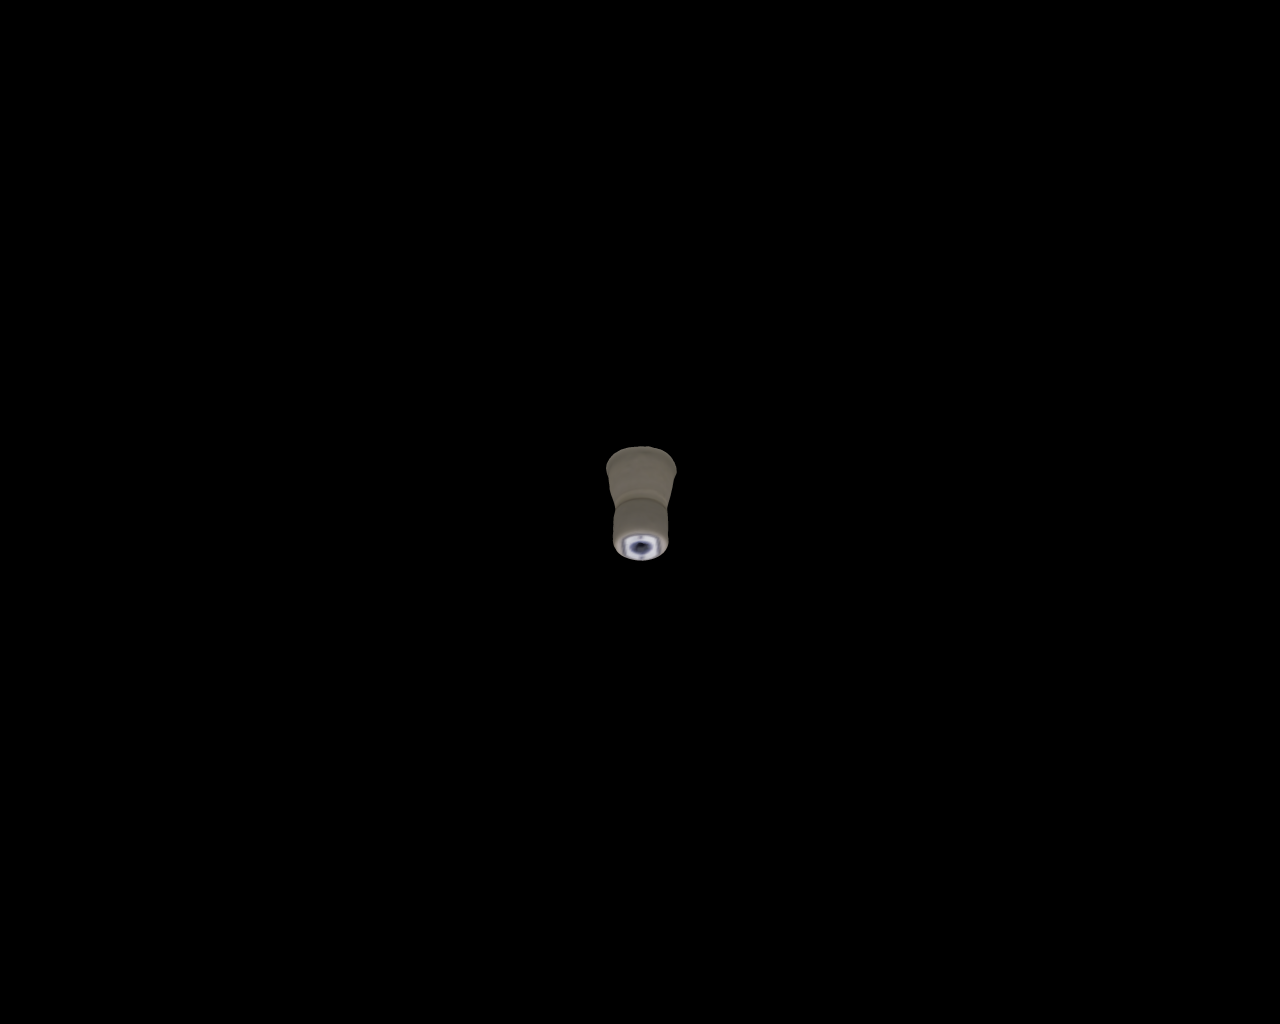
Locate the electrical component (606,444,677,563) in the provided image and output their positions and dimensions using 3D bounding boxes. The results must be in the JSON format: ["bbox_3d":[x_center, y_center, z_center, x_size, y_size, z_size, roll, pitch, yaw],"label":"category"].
[{"bbox_3d":[0.001,-0.003,0.650,0.044,0.065,0.044,0,-37,0],"label":"electrical component"}]
